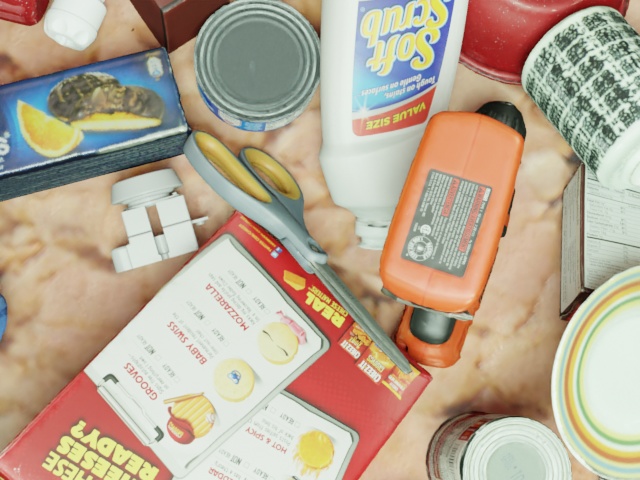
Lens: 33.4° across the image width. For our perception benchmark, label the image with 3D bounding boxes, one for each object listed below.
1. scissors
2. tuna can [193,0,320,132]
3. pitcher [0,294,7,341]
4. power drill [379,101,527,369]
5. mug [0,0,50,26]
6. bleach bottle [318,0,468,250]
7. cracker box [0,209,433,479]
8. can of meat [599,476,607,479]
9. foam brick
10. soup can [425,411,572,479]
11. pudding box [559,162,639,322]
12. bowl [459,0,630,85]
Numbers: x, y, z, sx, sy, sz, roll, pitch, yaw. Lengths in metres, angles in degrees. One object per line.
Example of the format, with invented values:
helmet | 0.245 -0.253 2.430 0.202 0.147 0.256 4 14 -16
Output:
scissors | -0.004 0.001 0.670 0.202 0.096 0.016 43 112 9
tuna can | -0.042 -0.117 0.717 0.086 0.034 0.086 1 82 -5
pitcher | -0.318 0.034 0.620 0.243 0.145 0.149 27 78 -4
power drill | 0.087 -0.016 0.640 0.057 0.187 0.184 15 83 12
mug | -0.212 -0.195 0.693 0.081 0.093 0.117 14 45 -8
bleach bottle | 0.051 -0.119 0.693 0.102 0.068 0.251 -1 99 -14
cracker box | -0.060 0.112 0.636 0.164 0.072 0.213 41 61 1
can of meat | 0.232 0.164 0.694 0.102 0.057 0.084 3 84 -5
foam brick | -0.094 -0.168 0.698 0.053 0.078 0.051 -35 86 -10
soup can | 0.108 0.141 0.661 0.068 0.102 0.068 1 82 -5
pudding box | 0.206 0.009 0.699 0.090 0.039 0.113 14 51 -2
bowl | 0.145 -0.192 0.734 0.162 0.055 0.162 1 82 -5
